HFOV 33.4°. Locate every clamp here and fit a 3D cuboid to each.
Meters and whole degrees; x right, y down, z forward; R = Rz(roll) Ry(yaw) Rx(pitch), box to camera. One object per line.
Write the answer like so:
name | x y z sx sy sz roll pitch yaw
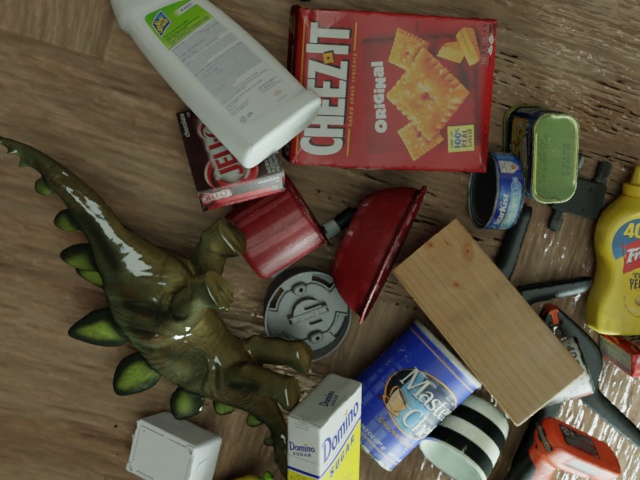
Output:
clamp | 0.280 0.180 1.251 0.164 0.036 0.210 -20 102 2
clamp | 0.209 0.046 1.210 0.171 0.039 0.120 -33 88 0

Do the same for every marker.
marker | -0.008 0.001 1.172 0.121 0.020 0.020 -34 105 -2

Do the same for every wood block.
wood block | 0.179 0.089 1.137 0.090 0.090 0.206 -40 76 4

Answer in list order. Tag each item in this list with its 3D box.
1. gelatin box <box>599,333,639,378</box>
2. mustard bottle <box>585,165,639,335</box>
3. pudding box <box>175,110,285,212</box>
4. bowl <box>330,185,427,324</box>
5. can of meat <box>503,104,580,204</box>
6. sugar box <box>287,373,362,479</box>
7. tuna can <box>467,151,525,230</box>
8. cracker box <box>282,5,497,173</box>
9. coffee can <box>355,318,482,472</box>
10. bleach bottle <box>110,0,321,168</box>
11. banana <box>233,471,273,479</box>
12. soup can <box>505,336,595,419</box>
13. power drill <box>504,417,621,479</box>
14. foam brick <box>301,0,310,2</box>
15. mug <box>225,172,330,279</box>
gelatin box | 0.373 0.127 1.229 0.073 0.089 0.030 -6 103 -9
mustard bottle | 0.359 0.011 1.218 0.096 0.058 0.192 0 101 -14
pudding box | -0.092 -0.090 1.095 0.090 0.113 0.039 -14 145 -8
bowl | 0.055 0.005 1.124 0.055 0.162 0.162 26 97 6
can of meat | 0.240 -0.094 1.161 0.057 0.084 0.102 -3 102 -10
sugar box | 0.005 0.237 1.105 0.048 0.093 0.176 16 119 24
tuna can | 0.191 -0.053 1.161 0.033 0.086 0.086 3 101 -13
cracker box | 0.073 -0.158 1.125 0.213 0.072 0.164 2 101 -10
coffee can | 0.093 0.171 1.182 0.140 0.103 0.102 -44 105 1
bleach bottle | -0.117 -0.194 1.058 0.102 0.068 0.251 -39 81 -19
banana | -0.141 0.296 1.180 0.198 0.037 0.069 -21 145 -1
soup can | 0.248 0.154 1.195 0.102 0.068 0.068 -18 105 10
power drill | 0.260 0.304 1.240 0.184 0.057 0.188 27 114 -22
foam brick | -0.022 -0.290 1.091 0.051 0.053 0.078 21 99 -14
mug | -0.054 -0.022 1.130 0.081 0.093 0.117 -32 76 3
